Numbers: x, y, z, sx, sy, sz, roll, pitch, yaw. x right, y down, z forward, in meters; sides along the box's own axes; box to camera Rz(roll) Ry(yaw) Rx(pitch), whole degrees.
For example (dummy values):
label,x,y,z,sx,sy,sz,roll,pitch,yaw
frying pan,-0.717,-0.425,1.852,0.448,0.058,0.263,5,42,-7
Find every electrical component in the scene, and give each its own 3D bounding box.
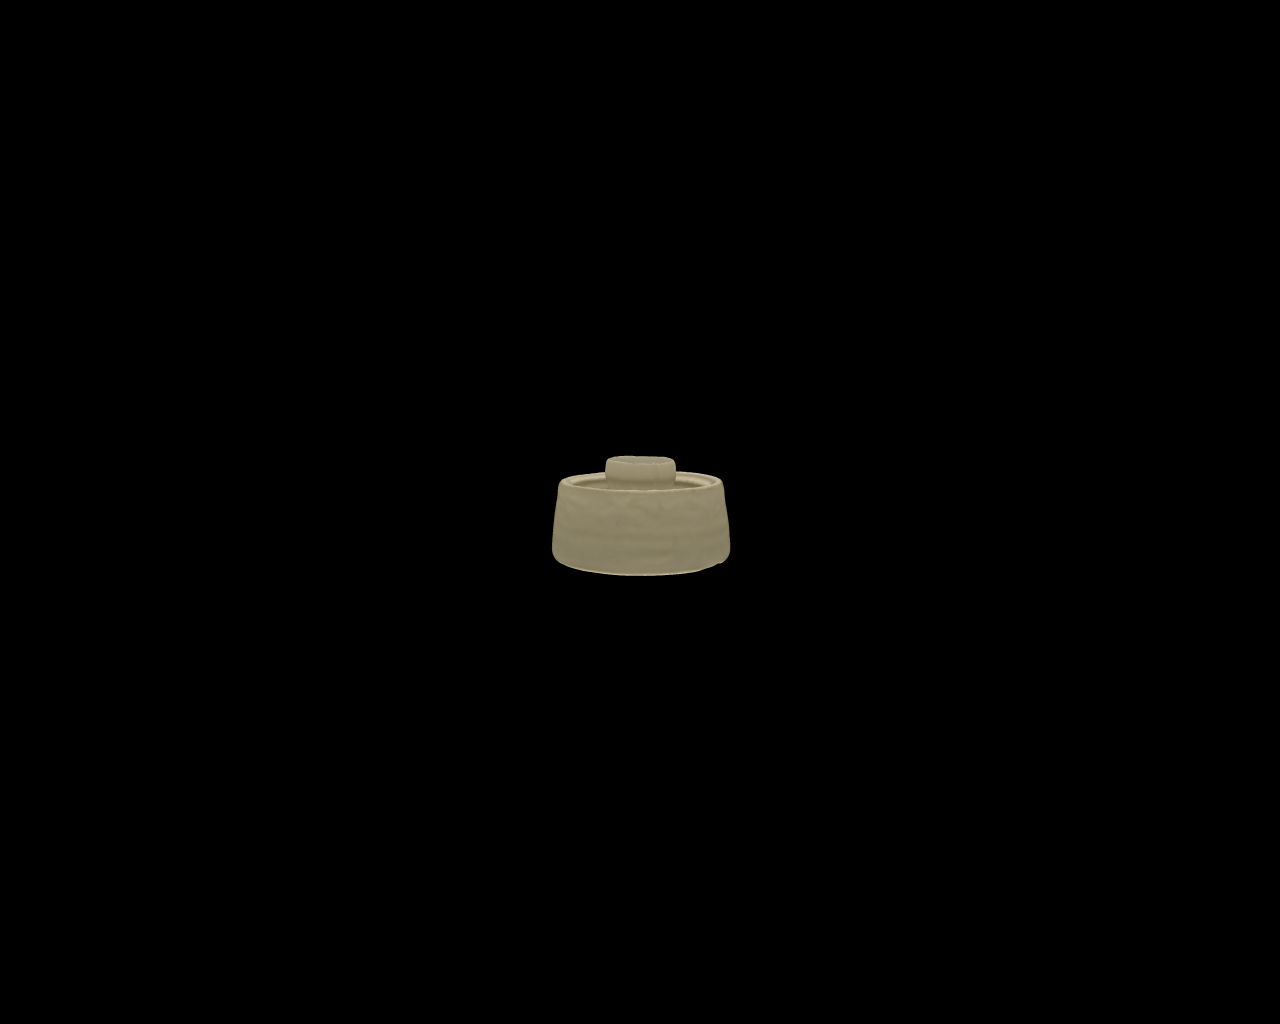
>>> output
label,x,y,z,sx,sy,sz,roll,pitch,yaw
electrical component,0.001,-0.003,0.650,0.108,0.060,0.108,0,10,0
